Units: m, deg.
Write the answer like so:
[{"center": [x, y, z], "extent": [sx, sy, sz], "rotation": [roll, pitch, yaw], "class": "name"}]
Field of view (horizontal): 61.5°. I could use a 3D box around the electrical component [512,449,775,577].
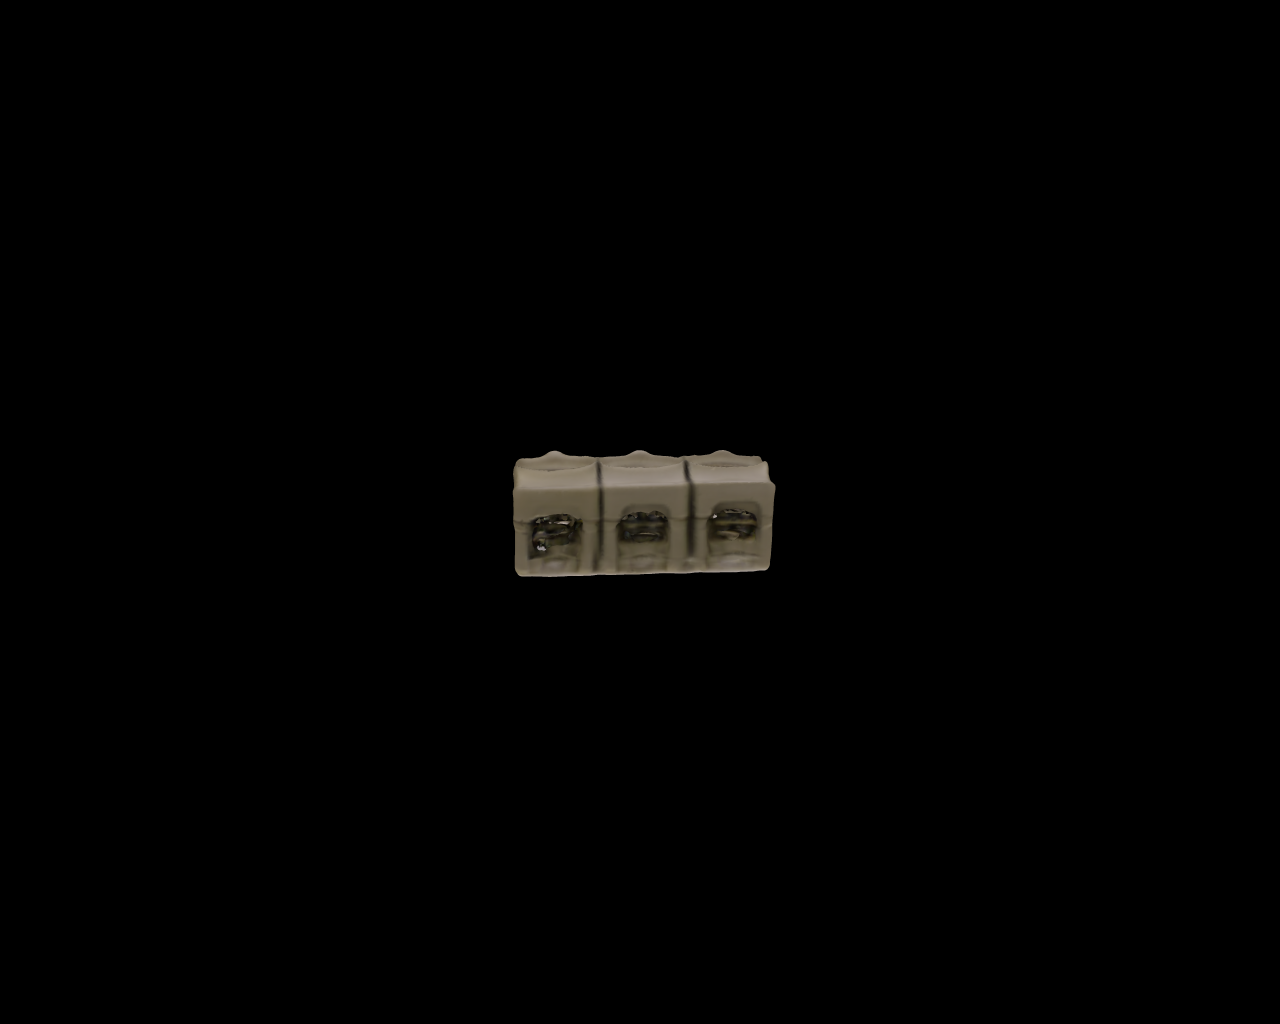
[{"center": [0.001, -0.003, 0.650], "extent": [0.150, 0.061, 0.089], "rotation": [0, 12, -2], "class": "electrical component"}]
